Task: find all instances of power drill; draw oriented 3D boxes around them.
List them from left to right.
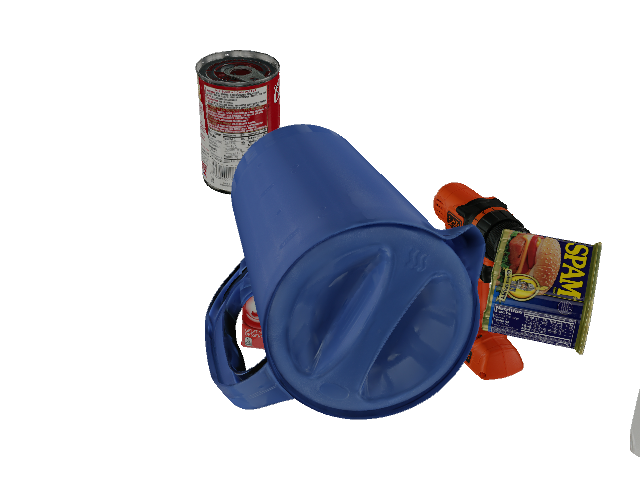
[{"bbox_3d":[0.177,0.047,1.117,0.057,0.188,0.184,-10,25,-15],"label":"power drill"}]

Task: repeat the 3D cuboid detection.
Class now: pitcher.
[{"bbox_3d":[-0.002,0.011,0.731,0.149,0.145,0.243,5,21,-16],"label":"pitcher"}]

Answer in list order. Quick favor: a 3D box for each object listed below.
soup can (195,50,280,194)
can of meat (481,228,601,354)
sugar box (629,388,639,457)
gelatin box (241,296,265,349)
[{"bbox_3d":[-0.067,-0.097,0.881,0.068,0.102,0.068,0,32,0],"label":"soup can"},{"bbox_3d":[0.185,0.039,0.892,0.084,0.057,0.102,11,42,13],"label":"can of meat"},{"bbox_3d":[0.295,0.142,0.718,0.048,0.093,0.176,-15,29,-37],"label":"sugar box"},{"bbox_3d":[-0.030,0.068,1.009,0.089,0.073,0.030,7,17,15],"label":"gelatin box"}]
